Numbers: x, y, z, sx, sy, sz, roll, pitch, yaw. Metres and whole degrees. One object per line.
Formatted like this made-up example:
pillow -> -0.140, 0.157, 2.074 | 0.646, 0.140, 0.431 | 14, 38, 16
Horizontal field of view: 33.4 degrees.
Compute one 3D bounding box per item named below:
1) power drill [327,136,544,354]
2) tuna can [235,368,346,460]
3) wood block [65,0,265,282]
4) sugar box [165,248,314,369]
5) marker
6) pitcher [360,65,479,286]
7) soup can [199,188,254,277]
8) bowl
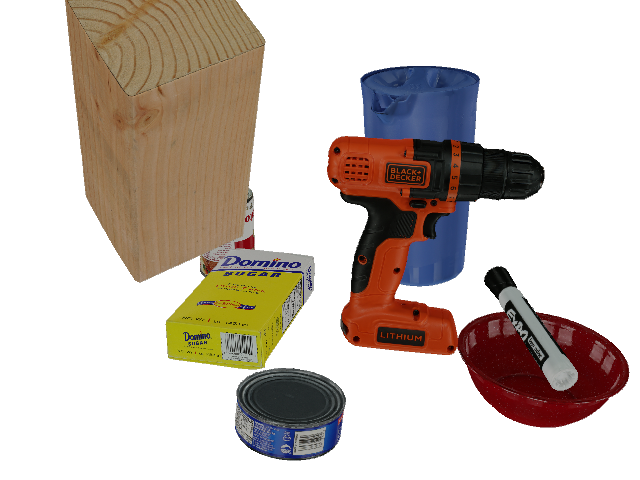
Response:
power drill -> 0.093, 0.003, 0.929 | 0.184, 0.188, 0.057 | 6, 17, 3
tuna can -> -0.024, 0.136, 0.838 | 0.086, 0.034, 0.086 | 5, 23, -2
wood block -> -0.103, -0.074, 0.699 | 0.090, 0.090, 0.206 | -24, -26, -21
sugar box -> -0.072, 0.060, 1.025 | 0.093, 0.048, 0.176 | 6, 26, 13
marker -> 0.140, 0.056, 0.725 | 0.020, 0.020, 0.121 | 0, 33, -17
pitcher -> 0.121, -0.079, 1.243 | 0.149, 0.243, 0.145 | -5, 22, -7
soup can -> -0.114, -0.011, 1.290 | 0.068, 0.102, 0.068 | 1, 25, 0
bowl -> 0.208, 0.130, 1.021 | 0.162, 0.055, 0.162 | 4, 26, -2
